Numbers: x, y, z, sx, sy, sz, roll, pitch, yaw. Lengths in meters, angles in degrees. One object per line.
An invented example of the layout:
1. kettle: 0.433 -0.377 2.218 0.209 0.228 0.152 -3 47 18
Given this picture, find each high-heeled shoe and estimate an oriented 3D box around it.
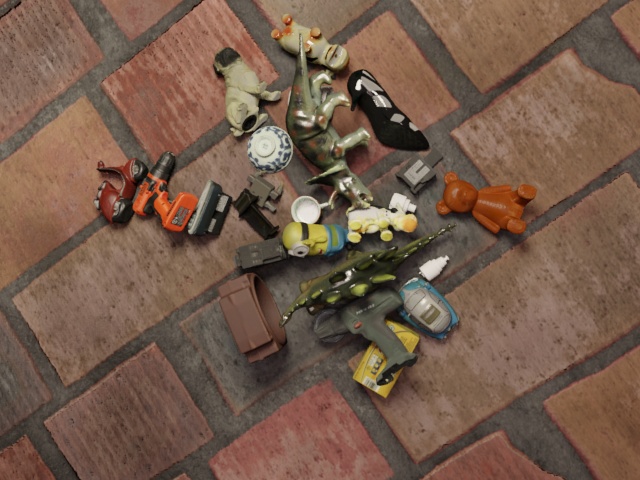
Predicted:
1. high-heeled shoe: 0.173 -0.324 1.336 0.249 0.086 0.145 27 56 -13

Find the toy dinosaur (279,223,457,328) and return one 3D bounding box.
1. toy dinosaur: 0.106 0.077 1.257 0.471 0.198 0.105 -31 94 -17

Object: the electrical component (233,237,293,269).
1. electrical component: -0.144 0.036 1.336 0.134 0.115 0.058 -15 84 12

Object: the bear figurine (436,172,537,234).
1. bear figurine: 0.382 -0.092 1.259 0.196 0.132 0.120 20 89 2

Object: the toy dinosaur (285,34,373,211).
1. toy dinosaur: -0.005 -0.253 1.260 0.192 0.131 0.404 -37 110 0

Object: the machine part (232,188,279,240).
1. machine part: -0.163 -0.062 1.369 0.139 0.039 0.084 50 126 -1

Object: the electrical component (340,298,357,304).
1. electrical component: 0.094 0.175 1.347 0.094 0.021 0.063 9 91 7

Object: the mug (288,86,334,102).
1. mug: -0.026 -0.333 1.347 0.107 0.081 0.109 12 96 19

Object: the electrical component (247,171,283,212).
1. electrical component: -0.142 -0.129 1.376 0.102 0.045 0.078 30 122 10

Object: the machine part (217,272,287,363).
1. machine part: -0.157 0.181 1.293 0.087 0.201 0.201 -26 86 5

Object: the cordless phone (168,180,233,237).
1. cordless phone: -0.334 -0.097 1.391 0.184 0.088 0.146 23 93 27

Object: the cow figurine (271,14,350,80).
1. cow figurine: -0.012 -0.470 1.332 0.195 0.127 0.085 31 93 22

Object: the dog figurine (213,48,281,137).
1. dog figurine: -0.221 -0.379 1.372 0.191 0.121 0.172 40 91 21

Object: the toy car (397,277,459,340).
1. toy car: 0.254 0.170 1.285 0.162 0.103 0.109 43 96 8

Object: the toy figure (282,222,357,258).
1. toy figure: -0.004 -0.002 1.311 0.180 0.082 0.089 -5 49 -24

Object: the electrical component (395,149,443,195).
1. electrical component: 0.251 -0.174 1.317 0.119 0.048 0.075 -40 85 7

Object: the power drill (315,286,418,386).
1. power drill: 0.118 0.232 1.254 0.232 0.086 0.207 -38 54 13

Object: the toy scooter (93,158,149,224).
1. toy scooter: -0.543 -0.140 1.416 0.135 0.075 0.183 22 89 7

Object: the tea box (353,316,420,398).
1. tea box: 0.161 0.282 1.313 0.098 0.068 0.169 31 92 7

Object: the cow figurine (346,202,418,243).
1. cow figurine: 0.148 -0.050 1.299 0.167 0.098 0.068 -4 128 3
